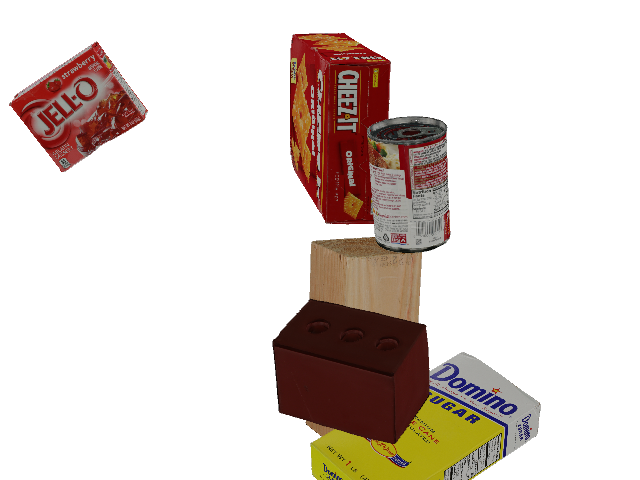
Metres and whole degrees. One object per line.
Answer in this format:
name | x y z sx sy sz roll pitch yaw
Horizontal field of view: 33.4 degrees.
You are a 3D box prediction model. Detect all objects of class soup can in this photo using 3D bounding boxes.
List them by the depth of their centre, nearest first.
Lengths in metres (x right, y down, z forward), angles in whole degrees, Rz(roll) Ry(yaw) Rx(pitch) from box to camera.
soup can | 0.077 -0.048 0.919 0.068 0.102 0.068 -5 23 2

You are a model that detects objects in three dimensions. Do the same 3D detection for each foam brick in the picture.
foam brick | 0.019 0.075 0.621 0.078 0.051 0.052 11 31 23

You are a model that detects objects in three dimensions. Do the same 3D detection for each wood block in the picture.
wood block | 0.044 0.106 1.135 0.090 0.206 0.091 -4 13 -27

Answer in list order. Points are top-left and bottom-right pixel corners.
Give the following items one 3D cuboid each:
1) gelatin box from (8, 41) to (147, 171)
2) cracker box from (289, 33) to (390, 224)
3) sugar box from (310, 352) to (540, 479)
gelatin box | -0.202 -0.111 0.892 0.089 0.073 0.030 -30 21 11
cracker box | 0.016 -0.125 1.131 0.072 0.164 0.214 -3 19 -9
sugar box | 0.088 0.163 0.882 0.176 0.048 0.093 -29 43 -28
